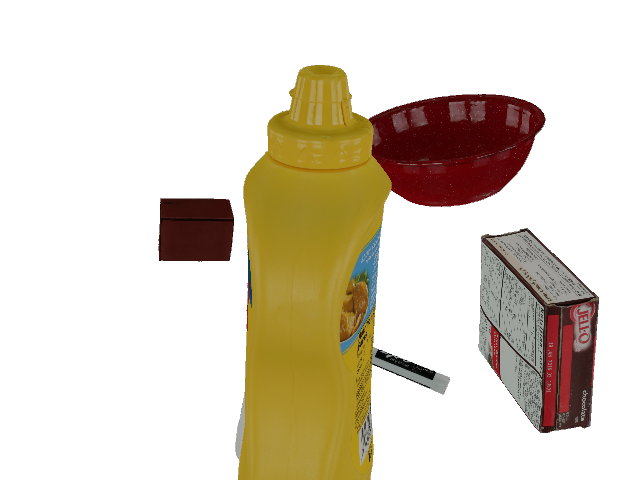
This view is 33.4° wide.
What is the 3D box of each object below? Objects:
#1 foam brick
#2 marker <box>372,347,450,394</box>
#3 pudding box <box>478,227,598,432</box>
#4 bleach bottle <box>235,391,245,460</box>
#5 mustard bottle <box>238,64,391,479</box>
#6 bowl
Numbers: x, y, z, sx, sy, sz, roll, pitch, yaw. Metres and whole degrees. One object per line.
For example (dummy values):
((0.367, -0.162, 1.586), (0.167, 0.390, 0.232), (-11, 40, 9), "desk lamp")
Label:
((-0.134, -0.012, 1.145), (0.078, 0.051, 0.053), (0, 26, -9), "foam brick")
((0.074, 0.127, 1.100), (0.121, 0.020, 0.020), (22, 4, 11), "marker")
((0.136, 0.054, 0.680), (0.039, 0.090, 0.113), (-7, 24, -12), "pudding box")
((-0.016, 0.054, 0.806), (0.068, 0.251, 0.102), (13, 31, 8), "bleach bottle")
((-0.003, 0.023, 0.441), (0.058, 0.192, 0.096), (8, 25, 10), "mustard bottle")
((0.109, -0.072, 0.896), (0.162, 0.055, 0.162), (-9, 24, 4), "bowl")
